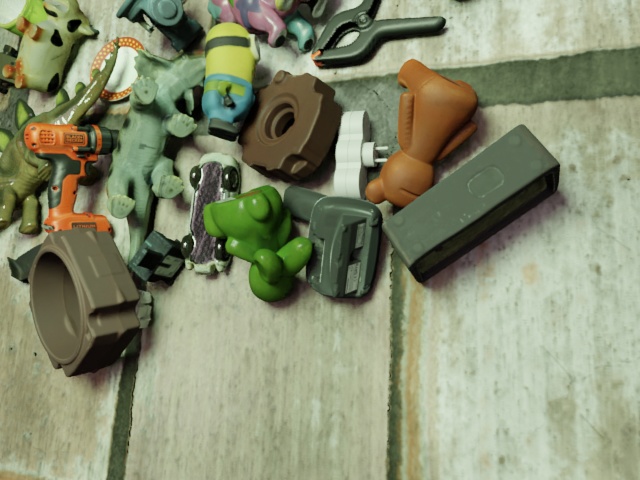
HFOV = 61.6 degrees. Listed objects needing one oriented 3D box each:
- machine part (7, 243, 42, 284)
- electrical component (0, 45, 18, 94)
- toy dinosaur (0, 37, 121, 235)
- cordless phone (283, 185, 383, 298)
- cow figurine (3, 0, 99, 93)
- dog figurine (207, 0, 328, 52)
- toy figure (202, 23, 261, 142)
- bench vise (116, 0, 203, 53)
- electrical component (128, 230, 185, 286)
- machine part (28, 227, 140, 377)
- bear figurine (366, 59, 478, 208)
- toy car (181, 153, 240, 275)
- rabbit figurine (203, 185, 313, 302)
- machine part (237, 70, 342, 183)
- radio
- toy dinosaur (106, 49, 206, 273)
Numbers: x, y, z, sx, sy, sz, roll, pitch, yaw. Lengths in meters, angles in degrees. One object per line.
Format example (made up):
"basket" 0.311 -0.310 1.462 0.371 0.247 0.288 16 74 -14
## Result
"machine part" -0.501 0.037 0.975 0.139 0.039 0.084 -19 79 13
"electrical component" -0.638 -0.350 1.101 0.078 0.045 0.102 13 85 -8
"toy dinosaur" -0.508 -0.171 0.986 0.471 0.105 0.199 -41 67 4
"cordless phone" -0.001 -0.002 0.798 0.184 0.089 0.146 24 116 43
"cow figurine" -0.511 -0.377 1.032 0.086 0.127 0.194 31 104 22
"dog figurine" -0.103 -0.410 0.879 0.219 0.108 0.191 39 128 23
"toy figure" -0.142 -0.247 0.830 0.082 0.089 0.180 -4 72 48
"bench vise" -0.301 -0.422 0.892 0.129 0.240 0.224 -44 27 13
"electrical component" -0.263 0.028 0.852 0.048 0.119 0.075 37 94 21
"machine part" -0.382 0.097 0.854 0.201 0.087 0.201 -47 66 36
"bear figurine" 0.143 -0.138 0.768 0.120 0.132 0.195 17 117 -12
"toy car" -0.175 -0.043 0.873 0.074 0.056 0.201 2 81 13
"rabbit figurine" -0.074 0.011 0.788 0.159 0.121 0.170 5 115 59
"machine part" -0.051 -0.176 0.830 0.179 0.056 0.179 -15 65 34
"radio" 0.197 -0.042 0.704 0.229 0.131 0.073 -37 69 8
"toy dinosaur" -0.289 -0.153 0.900 0.404 0.131 0.192 -66 25 10
